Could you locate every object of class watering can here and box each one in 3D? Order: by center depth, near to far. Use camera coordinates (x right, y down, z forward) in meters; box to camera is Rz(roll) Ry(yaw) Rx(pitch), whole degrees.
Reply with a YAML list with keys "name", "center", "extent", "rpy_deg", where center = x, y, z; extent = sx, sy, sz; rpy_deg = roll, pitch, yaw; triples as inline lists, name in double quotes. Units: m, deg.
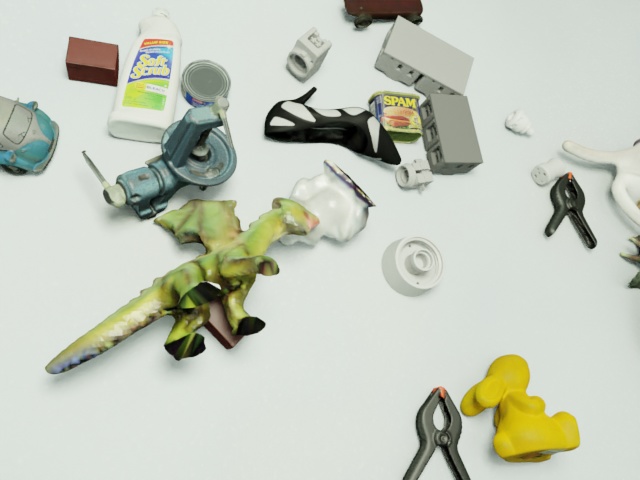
- name: "watering can"
  center: [0.707, -0.151, 1.148]
  extent: [0.347, 0.102, 0.228]
  rpy_deg: [43, 63, -1]

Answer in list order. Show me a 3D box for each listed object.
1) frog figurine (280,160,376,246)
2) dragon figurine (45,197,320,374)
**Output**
- name: "frog figurine"
  center: [0.003, -0.045, 0.888]
  extent: [0.137, 0.124, 0.158]
  rpy_deg: [44, 100, -10]
- name: "dragon figurine"
  center: [-0.189, 0.033, 0.760]
  extent: [0.411, 0.119, 0.248]
  rpy_deg: [-16, 42, -9]
